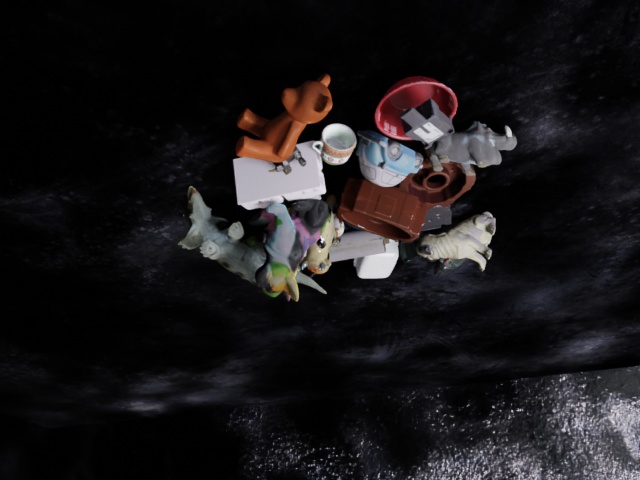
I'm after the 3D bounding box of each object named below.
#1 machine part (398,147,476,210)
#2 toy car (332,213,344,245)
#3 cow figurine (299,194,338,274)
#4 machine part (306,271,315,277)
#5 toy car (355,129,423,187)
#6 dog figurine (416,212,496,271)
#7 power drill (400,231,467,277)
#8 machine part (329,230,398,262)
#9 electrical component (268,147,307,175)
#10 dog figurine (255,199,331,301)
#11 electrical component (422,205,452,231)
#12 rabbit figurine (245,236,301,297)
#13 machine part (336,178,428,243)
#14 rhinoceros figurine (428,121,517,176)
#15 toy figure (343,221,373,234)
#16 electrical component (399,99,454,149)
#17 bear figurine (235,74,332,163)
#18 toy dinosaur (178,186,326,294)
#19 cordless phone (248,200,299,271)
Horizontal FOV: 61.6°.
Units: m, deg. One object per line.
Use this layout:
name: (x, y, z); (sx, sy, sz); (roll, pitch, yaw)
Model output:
machine part: (0.270, -0.149, 1.263); (0.179, 0.056, 0.179); (-3, -39, -2)
toy car: (-0.010, -0.004, 1.468); (0.056, 0.073, 0.202); (18, -37, -38)
cow figurine: (-0.003, -0.004, 1.335); (0.086, 0.194, 0.127); (6, 26, 18)
machine part: (-0.005, 0.078, 1.572); (0.139, 0.039, 0.084); (-45, -5, -32)
toy car: (0.139, -0.168, 1.155); (0.161, 0.103, 0.109); (17, 16, -42)
dog figurine: (0.367, -0.015, 1.457); (0.191, 0.172, 0.121); (13, -37, 11)
power drill: (0.342, 0.041, 1.586); (0.207, 0.086, 0.232); (14, -37, -22)
machine part: (0.096, 0.012, 1.508); (0.243, 0.079, 0.079); (-11, -2, 9)
electrical component: (-0.086, -0.183, 1.137); (0.078, 0.102, 0.045); (-33, -18, 8)
dog figurine: (-0.058, 0.026, 1.209); (0.191, 0.219, 0.108); (-8, -1, -22)
electrical component: (0.284, -0.075, 1.405); (0.115, 0.058, 0.134); (-9, -31, 11)
rabbit figurine: (-0.166, 0.055, 1.463); (0.170, 0.121, 0.159); (37, -3, 31)
machine part: (0.145, -0.070, 1.276); (0.201, 0.087, 0.201); (19, -9, 2)
rhinoceros figurine: (0.324, -0.199, 1.152); (0.190, 0.112, 0.073); (0, -15, -2)
toy figure: (0.136, -0.044, 1.418); (0.154, 0.057, 0.064); (18, 29, -17)
electrical component: (0.194, -0.228, 1.029); (0.119, 0.048, 0.075); (22, -40, -37)
bear figurine: (-0.066, -0.237, 1.025); (0.132, 0.120, 0.196); (16, -38, -25)
toy dinosaur: (-0.185, 0.039, 1.317); (0.404, 0.131, 0.192); (36, -11, -16)
cordless phone: (-0.088, -0.003, 1.347); (0.089, 0.184, 0.146); (-18, -12, -45)
